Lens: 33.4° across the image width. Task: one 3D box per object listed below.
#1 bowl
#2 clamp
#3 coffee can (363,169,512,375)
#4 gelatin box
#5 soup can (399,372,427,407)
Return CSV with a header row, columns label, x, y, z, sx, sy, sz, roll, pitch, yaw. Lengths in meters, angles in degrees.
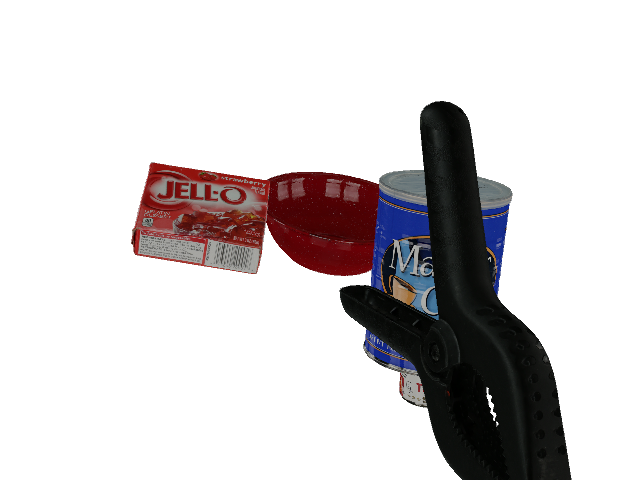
label,x,y,z,sx,sy,sz,roll,pitch,yaw
bowl,0.014,-0.011,1.029,0.162,0.055,0.162,8,25,-4
clamp,0.073,0.044,0.539,0.036,0.165,0.210,-6,45,-24
coffee can,0.091,0.024,0.839,0.103,0.140,0.103,4,16,-1
gelatin box,-0.083,-0.017,0.752,0.089,0.030,0.073,9,42,-5
soup can,0.129,0.138,1.265,0.068,0.102,0.068,1,22,-1
